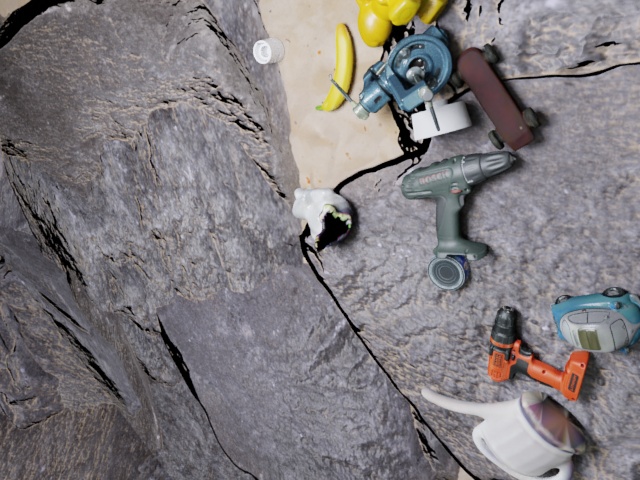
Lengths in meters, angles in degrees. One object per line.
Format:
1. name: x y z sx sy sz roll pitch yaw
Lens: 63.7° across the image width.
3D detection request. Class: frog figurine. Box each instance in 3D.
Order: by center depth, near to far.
1. frog figurine: 0.004 -0.061 1.214 0.162 0.123 0.134 -131 29 -55

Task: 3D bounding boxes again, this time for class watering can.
1. watering can: 0.405 0.401 1.112 0.349 0.106 0.220 38 128 7
